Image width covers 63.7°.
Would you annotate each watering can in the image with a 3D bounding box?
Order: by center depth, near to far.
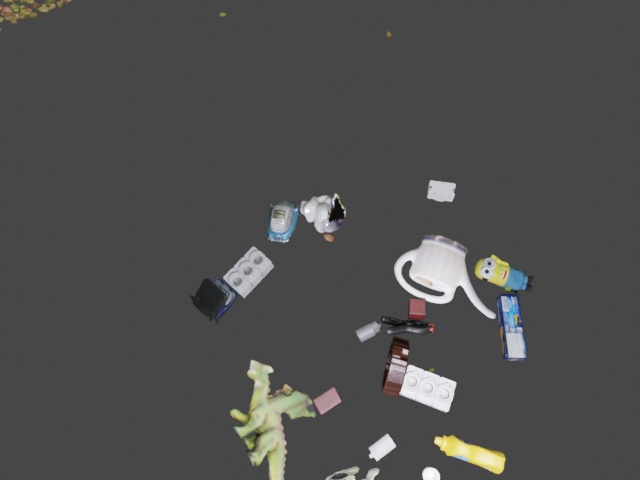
[{"bbox_3d":[0.421,0.110,1.678,0.349,0.102,0.228,20,71,13],"label":"watering can"}]

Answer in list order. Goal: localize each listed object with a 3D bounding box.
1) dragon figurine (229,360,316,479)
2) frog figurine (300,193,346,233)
[{"bbox_3d":[-0.122,0.556,1.555,0.244,0.120,0.414,-31,77,-16],"label":"dragon figurine"},{"bbox_3d":[0.006,-0.091,1.815,0.159,0.122,0.139,-8,73,41],"label":"frog figurine"}]
